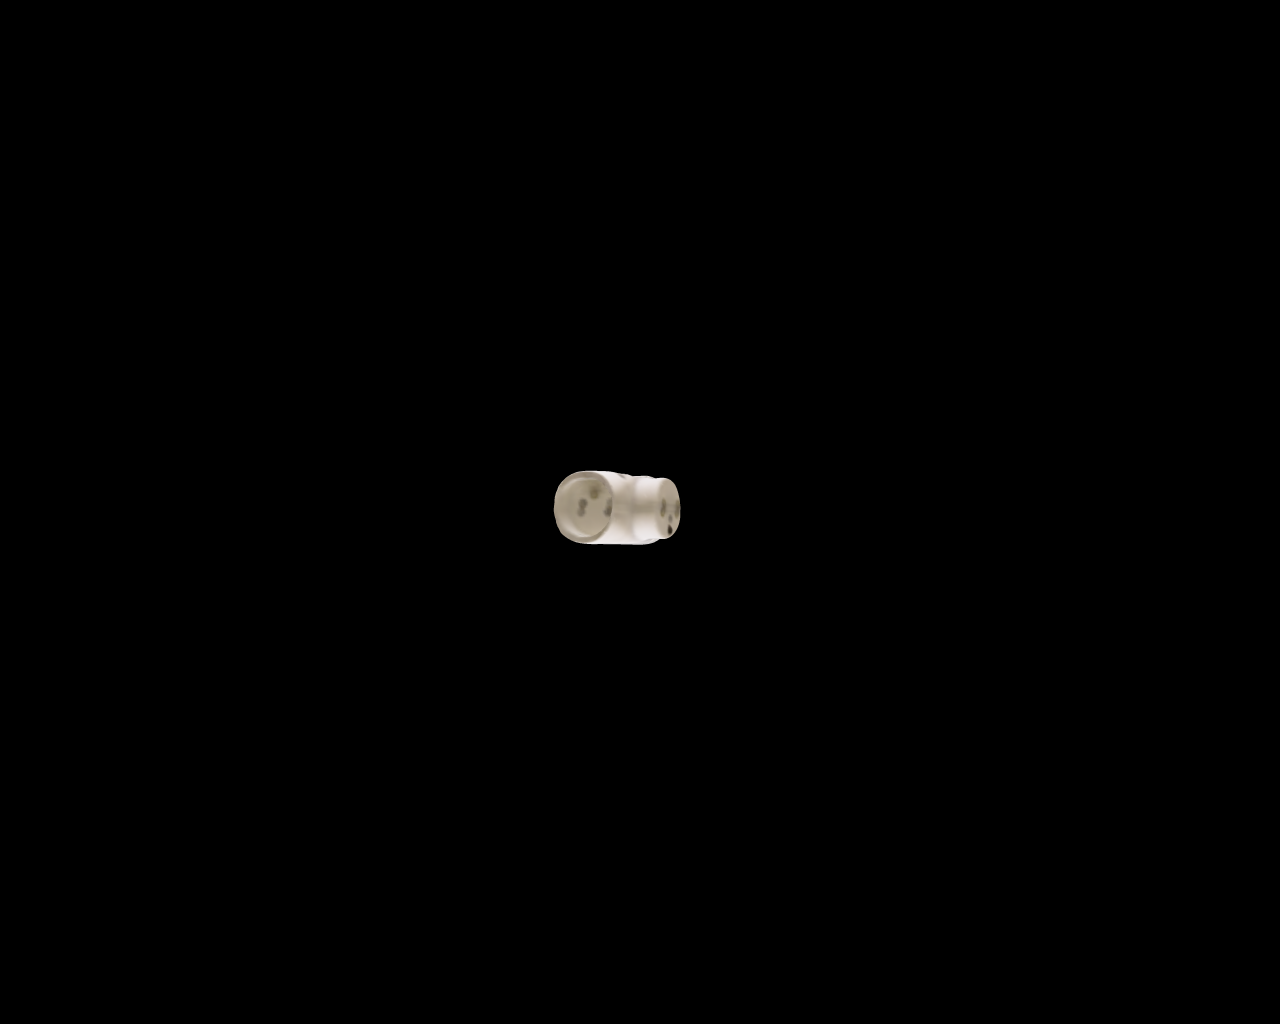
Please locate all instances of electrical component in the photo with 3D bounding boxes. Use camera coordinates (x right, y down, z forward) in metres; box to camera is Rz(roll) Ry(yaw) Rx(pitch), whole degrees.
[{"bbox_3d":[0.001,-0.003,0.650,0.079,0.044,0.077,-1,-2,28],"label":"electrical component"}]
